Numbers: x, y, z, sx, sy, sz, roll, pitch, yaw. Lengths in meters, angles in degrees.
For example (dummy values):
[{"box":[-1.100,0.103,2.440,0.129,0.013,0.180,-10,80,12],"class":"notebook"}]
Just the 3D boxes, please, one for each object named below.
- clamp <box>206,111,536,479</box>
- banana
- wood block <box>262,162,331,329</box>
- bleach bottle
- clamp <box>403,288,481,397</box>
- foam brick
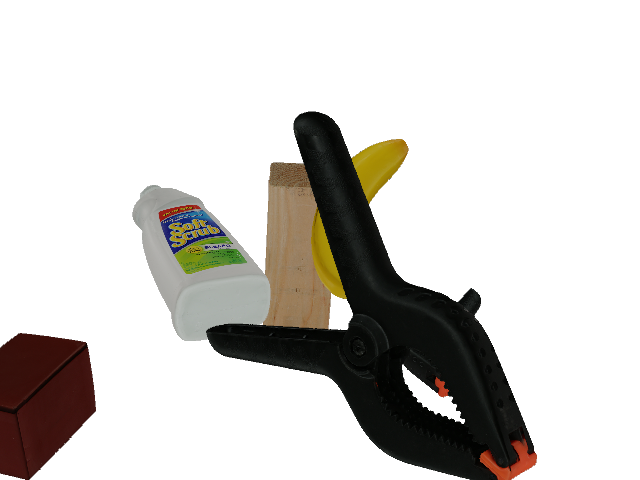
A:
[{"box":[0.030,0.041,0.558,0.210,0.165,0.036,35,32,31],"class":"clamp"},{"box":[0.030,-0.019,0.864,0.069,0.197,0.037,17,-43,-7],"class":"banana"},{"box":[-0.027,0.010,1.400,0.090,0.206,0.091,3,24,-2],"class":"wood block"},{"box":[-0.144,0.008,1.108,0.102,0.068,0.251,-9,31,-25],"class":"bleach bottle"},{"box":[0.125,0.095,1.085,0.120,0.039,0.171,-7,34,-9],"class":"clamp"},{"box":[-0.183,0.100,0.660,0.053,0.051,0.078,7,28,21],"class":"foam brick"}]
